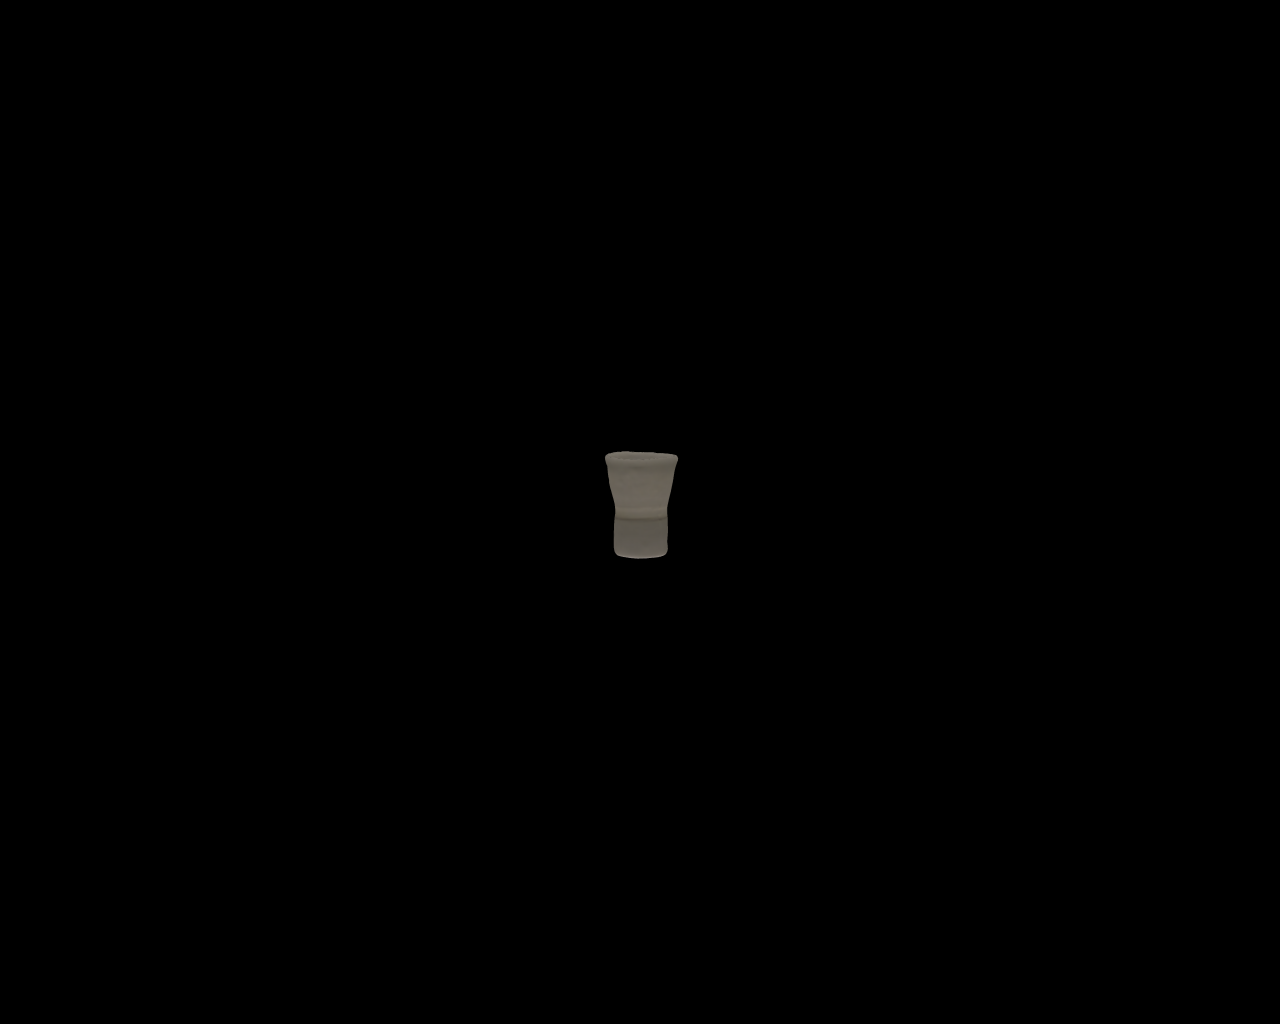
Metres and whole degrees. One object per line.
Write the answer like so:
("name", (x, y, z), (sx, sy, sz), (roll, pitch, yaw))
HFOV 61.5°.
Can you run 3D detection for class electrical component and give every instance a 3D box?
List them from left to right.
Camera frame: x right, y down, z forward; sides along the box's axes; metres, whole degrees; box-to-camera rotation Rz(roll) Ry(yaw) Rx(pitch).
("electrical component", (0.001, -0.003, 0.650), (0.044, 0.065, 0.044), (0, 7, 0))
